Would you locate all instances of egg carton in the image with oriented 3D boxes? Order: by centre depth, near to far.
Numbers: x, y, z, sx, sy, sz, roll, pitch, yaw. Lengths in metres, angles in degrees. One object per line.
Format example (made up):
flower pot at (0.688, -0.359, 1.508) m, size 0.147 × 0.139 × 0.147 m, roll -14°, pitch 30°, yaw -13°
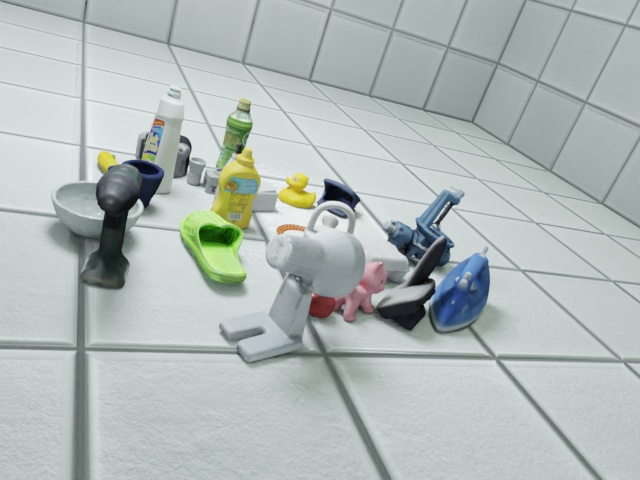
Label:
egg carton at (0.131, 0.049, 1.342) m, size 0.151 × 0.069 × 0.107 m, roll 4°, pitch 29°, yaw -31°

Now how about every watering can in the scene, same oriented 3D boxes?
watering can at (0.009, 0.004, 1.193) m, size 0.101 × 0.194 × 0.172 m, roll 9°, pitch 27°, yaw -23°

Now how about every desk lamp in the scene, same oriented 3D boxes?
desk lamp at (-0.039, 0.081, 0.972) m, size 0.204 × 0.213 × 0.117 m, roll -7°, pitch 35°, yaw -44°

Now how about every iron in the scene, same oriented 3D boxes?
iron at (0.325, 0.104, 1.286) m, size 0.118 × 0.141 × 0.259 m, roll 27°, pitch 25°, yaw 17°

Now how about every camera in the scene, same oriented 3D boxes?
camera at (-0.392, -0.245, 1.523) m, size 0.143 × 0.101 × 0.137 m, roll 29°, pitch 26°, yaw 19°

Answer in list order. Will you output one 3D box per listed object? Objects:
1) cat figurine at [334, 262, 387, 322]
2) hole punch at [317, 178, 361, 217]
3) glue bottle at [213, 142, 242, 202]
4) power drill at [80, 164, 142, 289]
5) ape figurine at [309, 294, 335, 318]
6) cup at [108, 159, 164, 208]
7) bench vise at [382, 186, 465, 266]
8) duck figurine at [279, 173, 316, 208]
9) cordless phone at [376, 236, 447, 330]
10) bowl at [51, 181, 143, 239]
cat figurine at (0.090, 0.091, 1.165) m, size 0.067 × 0.118 × 0.128 m, roll 33°, pitch 28°, yaw 27°
hole punch at (0.057, -0.130, 1.630) m, size 0.108 × 0.091 × 0.101 m, roll 27°, pitch 25°, yaw 17°
glue bottle at (-0.214, -0.153, 1.378) m, size 0.037 × 0.173 × 0.078 m, roll 23°, pitch 25°, yaw 8°
power drill at (-0.349, -0.028, 0.973) m, size 0.076 × 0.208 × 0.229 m, roll 12°, pitch 26°, yaw -17°
ape figurine at (0.000, 0.099, 1.111) m, size 0.076 × 0.092 × 0.078 m, roll 37°, pitch 29°, yaw 33°
cup at (-0.408, -0.119, 1.255) m, size 0.118 × 0.095 × 0.091 m, roll 2°, pitch 30°, yaw -34°
bench vise at (0.270, -0.034, 1.435) m, size 0.208 × 0.220 × 0.121 m, roll -1°, pitch 31°, yaw -38°
duck figurine at (-0.056, -0.141, 1.577) m, size 0.105 × 0.086 × 0.077 m, roll 14°, pitch 25°, yaw -12°
cordless phone at (0.200, 0.079, 1.190) m, size 0.094 × 0.185 × 0.148 m, roll 27°, pitch 25°, yaw 15°
bowl at (-0.434, -0.048, 1.113) m, size 0.167 × 0.075 × 0.167 m, roll 16°, pitch 25°, yaw -7°
